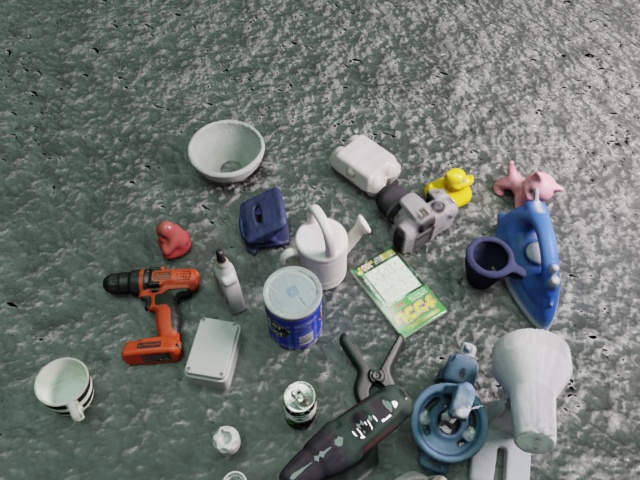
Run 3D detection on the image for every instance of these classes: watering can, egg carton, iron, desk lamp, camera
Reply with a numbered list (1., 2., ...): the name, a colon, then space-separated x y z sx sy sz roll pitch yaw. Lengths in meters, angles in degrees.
1. watering can: 0.009 0.002 1.081 0.173 0.194 0.100 -40 65 -22
2. egg carton: 0.098 -0.166 1.264 0.150 0.069 0.107 38 65 22
3. iron: 0.419 0.033 1.094 0.118 0.141 0.258 -2 57 -1
4. desk lamp: 0.315 0.270 0.897 0.118 0.214 0.203 11 58 7
5. camera: 0.191 -0.067 1.182 0.143 0.101 0.136 -30 62 -18

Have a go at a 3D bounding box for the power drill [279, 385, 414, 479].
1. power drill: 0.040 0.318 0.868 0.230 0.208 0.075 -34 63 -20

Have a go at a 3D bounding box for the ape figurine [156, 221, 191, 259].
1. ape figurine: -0.302 -0.007 1.147 0.076 0.092 0.078 6 57 4

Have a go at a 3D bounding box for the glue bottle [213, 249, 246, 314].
1. glue bottle: -0.171 0.068 1.050 0.037 0.173 0.078 -26 61 -16

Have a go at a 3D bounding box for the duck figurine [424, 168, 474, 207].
1. duck figurine: 0.278 -0.118 1.224 0.104 0.086 0.077 -1 57 -1

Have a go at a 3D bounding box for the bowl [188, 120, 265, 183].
1. bowl: -0.204 -0.183 1.271 0.167 0.075 0.167 0 57 0

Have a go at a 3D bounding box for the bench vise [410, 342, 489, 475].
1. bench vise: 0.205 0.247 0.908 0.121 0.220 0.207 3 57 2

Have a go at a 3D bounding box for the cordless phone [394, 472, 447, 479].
1. cordless phone: 0.118 0.393 0.834 0.148 0.185 0.094 -31 62 -18

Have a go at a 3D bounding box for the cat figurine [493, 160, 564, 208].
1. cat figurine: 0.440 -0.118 1.206 0.067 0.118 0.127 -34 63 -20

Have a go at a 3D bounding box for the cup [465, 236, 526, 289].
1. cup: 0.331 0.059 1.105 0.117 0.095 0.092 25 60 15

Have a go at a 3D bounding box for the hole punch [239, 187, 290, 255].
1. hole punch: -0.116 -0.041 1.170 0.101 0.091 0.108 -10 58 -7
